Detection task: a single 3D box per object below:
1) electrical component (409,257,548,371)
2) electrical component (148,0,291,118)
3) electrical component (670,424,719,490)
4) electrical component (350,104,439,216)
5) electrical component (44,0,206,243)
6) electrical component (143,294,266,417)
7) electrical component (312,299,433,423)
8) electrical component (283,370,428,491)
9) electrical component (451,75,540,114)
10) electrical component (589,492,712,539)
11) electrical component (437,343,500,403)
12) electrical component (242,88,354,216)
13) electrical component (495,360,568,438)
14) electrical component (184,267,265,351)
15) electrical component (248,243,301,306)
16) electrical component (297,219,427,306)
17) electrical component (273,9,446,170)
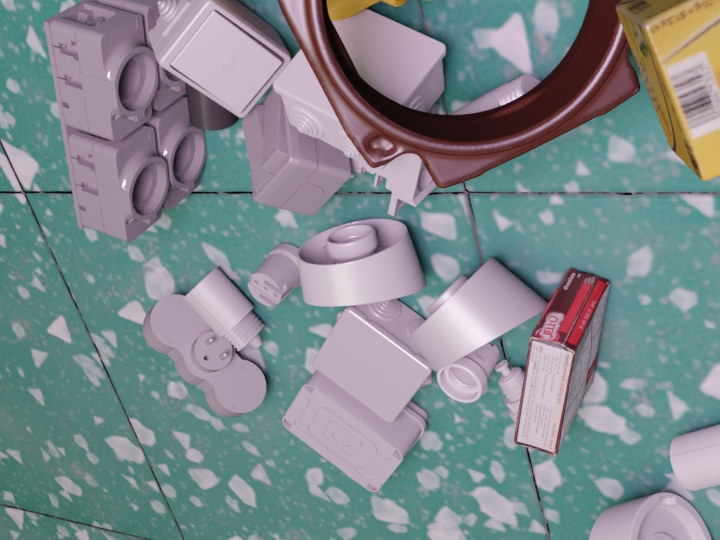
[{"bbox_3d":[0.088,0.038,0.824,0.064,0.099,0.099,46,136,4],"label":"electrical component"},{"bbox_3d":[-0.107,-0.164,0.783,0.096,0.061,0.061,31,110,-35],"label":"electrical component"},{"bbox_3d":[0.279,0.135,0.804,0.081,0.043,0.043,-28,104,44],"label":"electrical component"},{"bbox_3d":[0.029,-0.087,0.805,0.064,0.042,0.081,27,133,17],"label":"electrical component"},{"bbox_3d":[-0.183,-0.128,0.871,0.060,0.105,0.186,19,131,21],"label":"electrical component"},{"bbox_3d":[-0.144,0.080,1.027,0.138,0.052,0.074,47,154,-5],"label":"electrical component"},{"bbox_3d":[0.019,0.070,0.926,0.100,0.048,0.099,36,135,5],"label":"electrical component"},{"bbox_3d":[-0.004,0.137,0.986,0.113,0.057,0.078,36,135,5],"label":"electrical component"},{"bbox_3d":[0.102,-0.105,0.741,0.081,0.043,0.043,-24,107,43],"label":"electrical component"},{"bbox_3d":[0.232,0.238,0.873,0.108,0.108,0.060,53,141,-11],"label":"electrical component"},{"bbox_3d":[0.091,0.080,0.887,0.040,0.046,0.040,18,131,22],"label":"electrical component"},{"bbox_3d":[-0.050,-0.100,0.815,0.061,0.096,0.062,12,145,-30],"label":"electrical component"},{"bbox_3d":[0.138,0.107,0.880,0.040,0.040,0.078,-29,103,44],"label":"electrical component"},{"bbox_3d":[-0.121,0.041,1.002,0.081,0.043,0.043,48,135,-6],"label":"electrical component"},{"bbox_3d":[-0.071,0.005,0.939,0.040,0.046,0.040,18,130,22],"label":"electrical component"},{"bbox_3d":[0.000,0.000,0.854,0.099,0.099,0.064,1,116,34],"label":"electrical component"},{"bbox_3d":[0.002,-0.128,0.749,0.100,0.099,0.048,29,160,21],"label":"electrical component"}]
